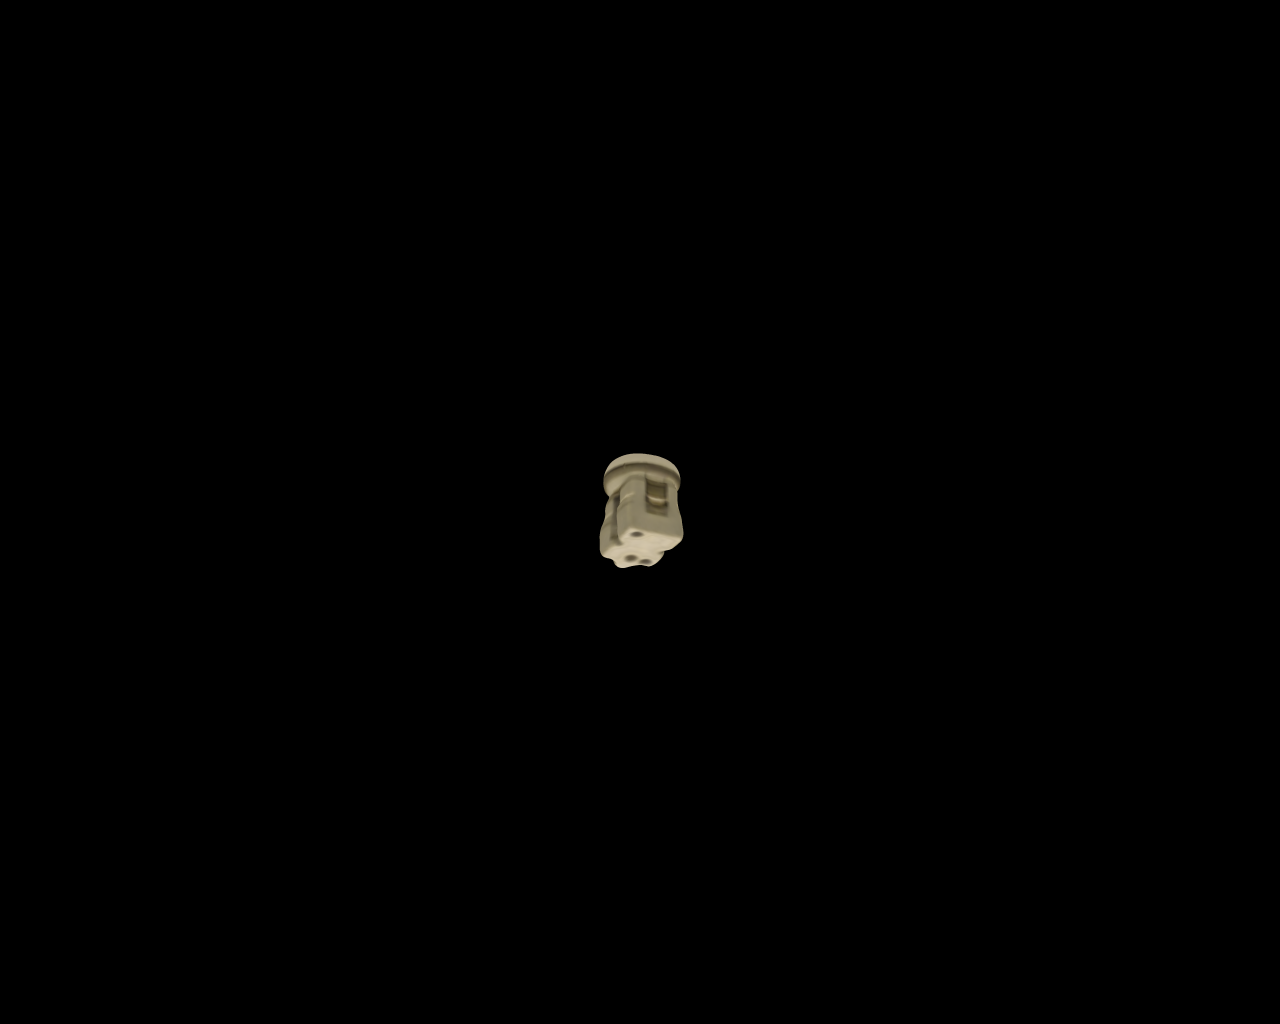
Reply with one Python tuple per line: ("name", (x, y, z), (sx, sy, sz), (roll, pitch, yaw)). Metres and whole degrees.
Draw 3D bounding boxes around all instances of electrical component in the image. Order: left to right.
("electrical component", (0.001, -0.003, 0.650), (0.048, 0.055, 0.066), (14, -32, -24))
